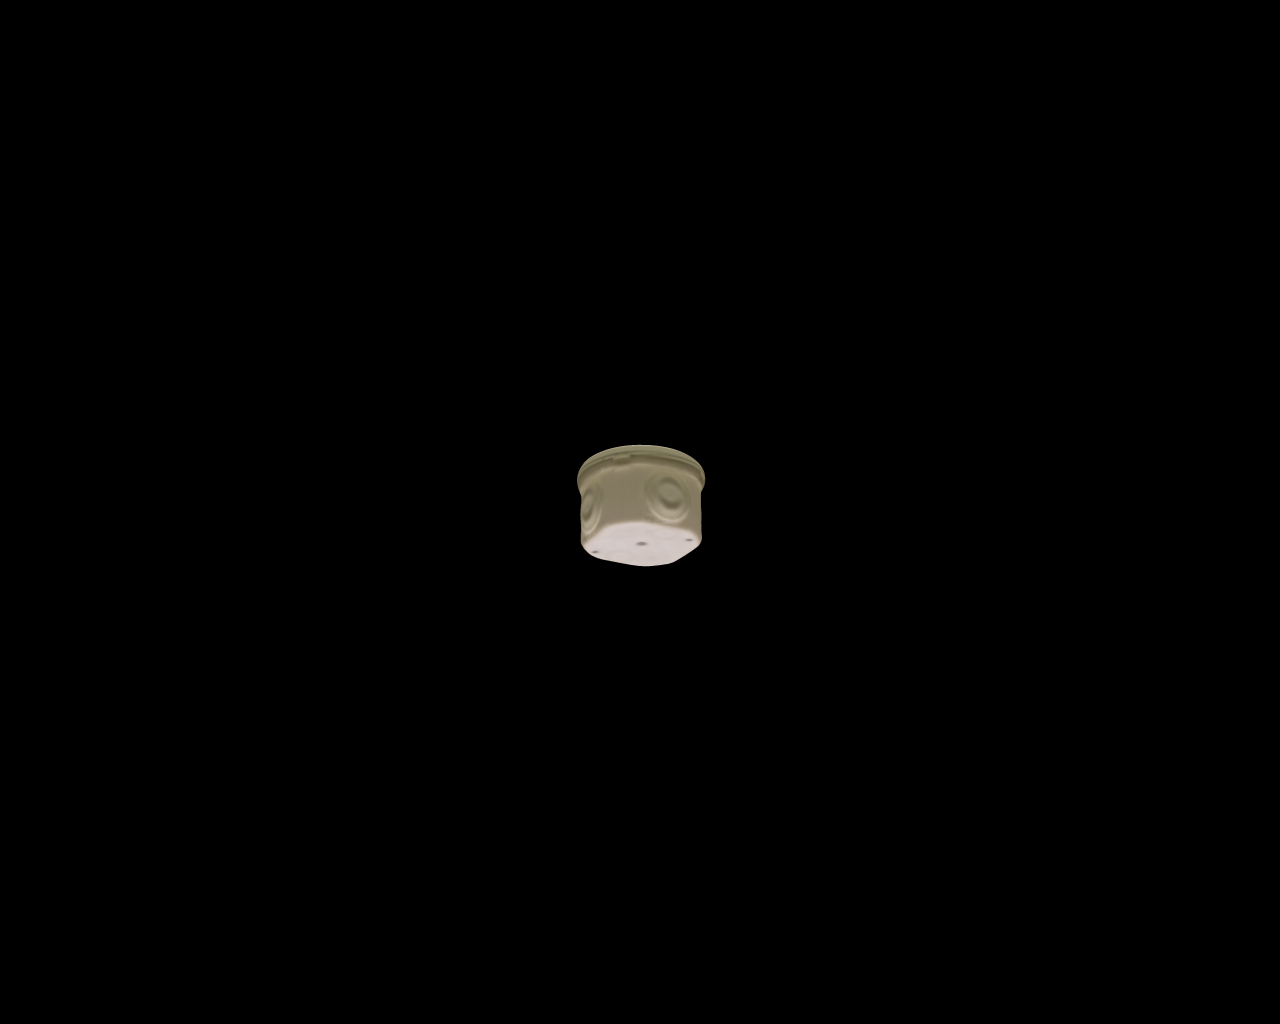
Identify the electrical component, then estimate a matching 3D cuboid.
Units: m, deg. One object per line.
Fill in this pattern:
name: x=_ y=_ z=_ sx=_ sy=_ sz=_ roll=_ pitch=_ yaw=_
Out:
electrical component: x=0.001 y=-0.003 z=0.650 sx=0.080 sy=0.051 sz=0.080 roll=0 pitch=-24 yaw=0
